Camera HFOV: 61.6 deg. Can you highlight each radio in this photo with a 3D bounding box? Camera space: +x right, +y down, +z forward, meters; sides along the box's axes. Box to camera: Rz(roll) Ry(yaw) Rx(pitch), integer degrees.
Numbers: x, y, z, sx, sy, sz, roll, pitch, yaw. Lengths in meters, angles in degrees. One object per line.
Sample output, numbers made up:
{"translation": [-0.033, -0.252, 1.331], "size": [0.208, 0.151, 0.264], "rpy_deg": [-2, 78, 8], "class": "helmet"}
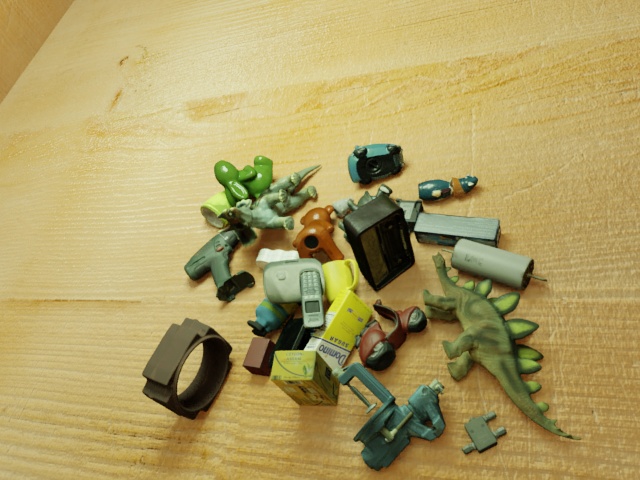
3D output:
{"translation": [0.144, 0.007, 1.271], "size": [0.131, 0.229, 0.073], "rpy_deg": [-33, 50, -9], "class": "radio"}

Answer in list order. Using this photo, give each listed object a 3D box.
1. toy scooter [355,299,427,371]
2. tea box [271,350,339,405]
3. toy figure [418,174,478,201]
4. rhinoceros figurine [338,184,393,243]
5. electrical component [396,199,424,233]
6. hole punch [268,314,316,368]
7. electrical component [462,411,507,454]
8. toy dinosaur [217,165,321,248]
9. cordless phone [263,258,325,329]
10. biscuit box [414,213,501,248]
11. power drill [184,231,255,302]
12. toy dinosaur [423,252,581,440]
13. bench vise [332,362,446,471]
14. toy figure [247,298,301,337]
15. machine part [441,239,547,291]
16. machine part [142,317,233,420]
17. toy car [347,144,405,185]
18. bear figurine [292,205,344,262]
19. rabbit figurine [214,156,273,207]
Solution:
{"translation": [0.144, 0.203, 1.225], "size": [0.184, 0.075, 0.135], "rpy_deg": [-42, 46, -10], "class": "toy scooter"}
{"translation": [-0.028, 0.301, 1.164], "size": [0.098, 0.169, 0.068], "rpy_deg": [-4, 56, 18], "class": "tea box"}
{"translation": [0.335, -0.137, 1.407], "size": [0.155, 0.057, 0.064], "rpy_deg": [-6, 58, 14], "class": "toy figure"}
{"translation": [0.128, -0.071, 1.436], "size": [0.112, 0.073, 0.190], "rpy_deg": [17, 64, 34], "class": "rhinoceros figurine"}
{"translation": [0.221, -0.048, 1.396], "size": [0.075, 0.047, 0.119], "rpy_deg": [8, 58, 29], "class": "electrical component"}
{"translation": [-0.047, 0.251, 1.275], "size": [0.116, 0.092, 0.142], "rpy_deg": [-17, 45, 56], "class": "hole punch"}
{"translation": [0.314, 0.378, 1.054], "size": [0.094, 0.021, 0.063], "rpy_deg": [-30, 49, 1], "class": "electrical component"}
{"translation": [-0.135, -0.103, 1.529], "size": [0.192, 0.131, 0.405], "rpy_deg": [-11, 20, 29], "class": "toy dinosaur"}
{"translation": [-0.058, 0.135, 1.255], "size": [0.147, 0.088, 0.184], "rpy_deg": [-5, 47, -2], "class": "cordless phone"}
{"translation": [0.335, -0.021, 1.318], "size": [0.203, 0.059, 0.063], "rpy_deg": [8, 61, 28], "class": "biscuit box"}
{"translation": [-0.260, 0.058, 1.505], "size": [0.232, 0.085, 0.207], "rpy_deg": [-36, 54, -6], "class": "power drill"}
{"translation": [0.350, 0.207, 1.117], "size": [0.199, 0.105, 0.472], "rpy_deg": [-21, 54, 3], "class": "toy dinosaur"}
{"translation": [0.130, 0.331, 1.093], "size": [0.241, 0.128, 0.223], "rpy_deg": [42, 97, 21], "class": "bench vise"}
{"translation": [-0.100, 0.166, 1.355], "size": [0.089, 0.082, 0.180], "rpy_deg": [31, 63, 17], "class": "toy figure"}
{"translation": [0.392, 0.054, 1.225], "size": [0.244, 0.079, 0.079], "rpy_deg": [20, 65, 32], "class": "machine part"}
{"translation": [-0.303, 0.302, 1.260], "size": [0.087, 0.200, 0.201], "rpy_deg": [15, 62, 29], "class": "machine part"}
{"translation": [0.153, -0.232, 1.529], "size": [0.162, 0.109, 0.103], "rpy_deg": [-15, 33, 1], "class": "toy car"}
{"translation": [-0.004, -0.008, 1.426], "size": [0.120, 0.131, 0.196], "rpy_deg": [-22, 14, 13], "class": "bear figurine"}
{"translation": [-0.239, -0.174, 1.611], "size": [0.121, 0.170, 0.159], "rpy_deg": [-35, 48, 56], "class": "rabbit figurine"}
